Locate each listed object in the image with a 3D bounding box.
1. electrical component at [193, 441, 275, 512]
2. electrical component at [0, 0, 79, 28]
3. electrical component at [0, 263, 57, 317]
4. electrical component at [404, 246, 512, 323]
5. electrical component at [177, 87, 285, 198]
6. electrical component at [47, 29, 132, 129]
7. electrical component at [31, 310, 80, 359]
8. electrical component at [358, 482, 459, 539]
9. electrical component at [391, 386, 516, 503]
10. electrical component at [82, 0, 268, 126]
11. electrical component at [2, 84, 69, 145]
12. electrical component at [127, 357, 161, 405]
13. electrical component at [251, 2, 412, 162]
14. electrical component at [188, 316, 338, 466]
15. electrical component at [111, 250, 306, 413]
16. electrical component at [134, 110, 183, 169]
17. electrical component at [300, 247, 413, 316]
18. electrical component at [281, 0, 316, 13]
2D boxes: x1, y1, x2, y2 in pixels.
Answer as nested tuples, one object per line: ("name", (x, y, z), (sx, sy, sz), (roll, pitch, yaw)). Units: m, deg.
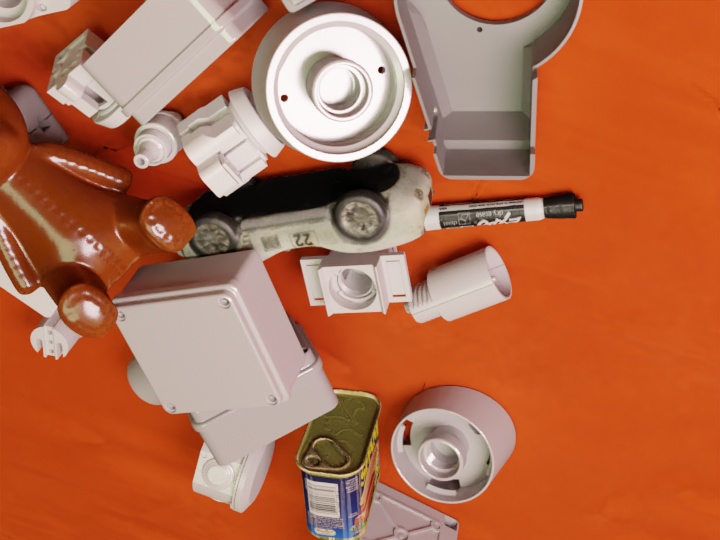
("electrical component", (-0.110, 0.169, 0.949), (0.051, 0.080, 0.080), (18, 124, 8))
("electrical component", (-0.293, -0.222, 0.754), (0.186, 0.060, 0.105), (-7, 120, 17))
("electrical component", (-0.263, -0.024, 0.881), (0.100, 0.048, 0.099), (37, 123, -11))
("electrical component", (0.071, 0.016, 0.830), (0.081, 0.043, 0.043), (-23, 114, 25))
("electrical component", (-0.092, -0.096, 0.783), (0.057, 0.078, 0.058), (-34, 130, 9))
("electrical component", (-0.192, -0.136, 0.787), (0.048, 0.066, 0.055), (-31, 130, 27))
("electrical component", (-0.258, 0.050, 0.928), (0.040, 0.046, 0.040), (6, 123, 10))
("electrical component", (0.025, 0.251, 0.952), (0.109, 0.108, 0.056), (27, 121, -4))
("electrical component", (0.078, 0.147, 0.914), (0.099, 0.064, 0.099), (8, 113, 19))
("electrical component", (-0.126, -0.161, 0.743), (0.113, 0.078, 0.057), (-35, 106, 29))
("electrical component", (-0.284, -0.101, 0.833), (0.095, 0.053, 0.059), (-21, 115, 24))
("electrical component", (-0.167, 0.084, 0.924), (0.055, 0.055, 0.047), (44, 125, -15))
("electrical component", (-0.017, -0.124, 0.726), (0.108, 0.060, 0.108), (-3, 107, -10))
("electrical component", (-0.085, 0.096, 0.874), (0.113, 0.078, 0.057), (-27, 120, -6))
("electrical component", (-0.111, 0.048, 0.800), (0.109, 0.056, 0.108), (-7, 122, 25))
("electrical component", (-0.152, -0.094, 0.801), (0.035, 0.061, 0.035), (6, 123, 9))
("electrical component", (0.000, 0.000, 0.824), (0.081, 0.063, 0.042), (-2, 122, 15))
("electrical component", (-0.030, -0.213, 0.697), (0.096, 0.061, 0.061), (-23, 114, 25))
